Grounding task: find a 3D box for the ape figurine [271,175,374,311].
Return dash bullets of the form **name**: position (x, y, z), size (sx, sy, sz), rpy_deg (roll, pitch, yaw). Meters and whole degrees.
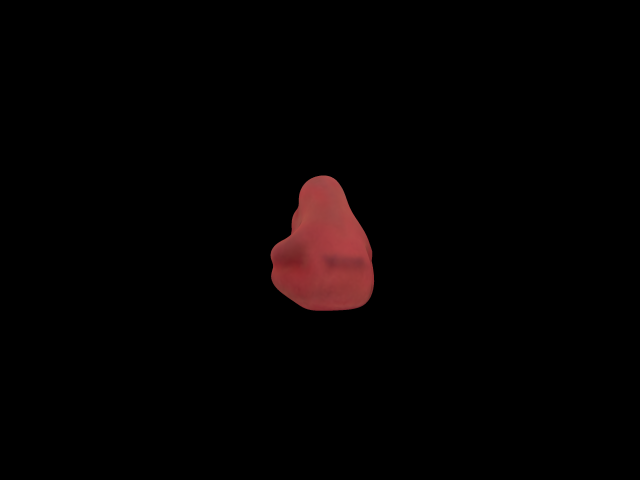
- **ape figurine**: position (0.004, 0.001, 0.400), size (0.078, 0.092, 0.076), rpy_deg (0, 0, -15)
